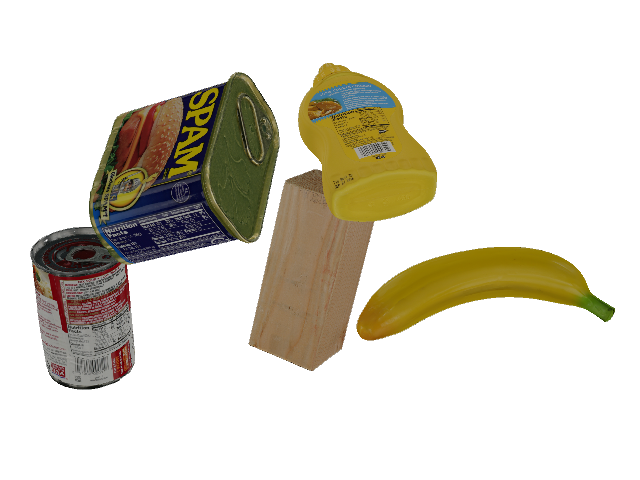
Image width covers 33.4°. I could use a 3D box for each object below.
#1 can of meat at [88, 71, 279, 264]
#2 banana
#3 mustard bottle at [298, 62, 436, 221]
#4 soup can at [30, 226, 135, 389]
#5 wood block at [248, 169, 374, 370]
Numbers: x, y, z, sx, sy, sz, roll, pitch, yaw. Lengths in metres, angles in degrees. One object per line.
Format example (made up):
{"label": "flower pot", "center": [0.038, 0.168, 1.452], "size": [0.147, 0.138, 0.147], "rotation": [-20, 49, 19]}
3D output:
{"label": "can of meat", "center": [-0.078, -0.039, 0.608], "size": [0.084, 0.102, 0.057], "rotation": [-13, -45, 24]}
{"label": "banana", "center": [0.112, 0.034, 0.762], "size": [0.197, 0.037, 0.070], "rotation": [-4, 33, -17]}
{"label": "mustard bottle", "center": [0.031, -0.101, 0.969], "size": [0.096, 0.058, 0.192], "rotation": [-13, 46, -9]}
{"label": "soup can", "center": [-0.173, 0.050, 0.788], "size": [0.068, 0.102, 0.068], "rotation": [0, 28, 0]}
{"label": "wood block", "center": [-0.007, 0.032, 1.248], "size": [0.090, 0.206, 0.090], "rotation": [20, 20, 19]}
